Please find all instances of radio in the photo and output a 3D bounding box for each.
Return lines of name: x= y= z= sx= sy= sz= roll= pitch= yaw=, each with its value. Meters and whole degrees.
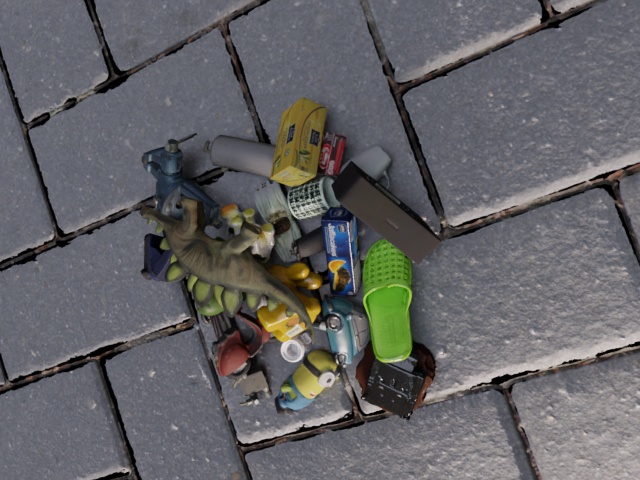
radio: x=0.131 y=-0.059 z=1.099 sx=0.229 sy=0.131 sz=0.073 roll=38 pitch=104 yaw=-20

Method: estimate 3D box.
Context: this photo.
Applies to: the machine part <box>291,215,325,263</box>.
machine part: x=-0.002 y=-0.004 z=1.208 sx=0.139 sy=0.039 sz=0.084 roll=-30 pitch=89 yaw=-20

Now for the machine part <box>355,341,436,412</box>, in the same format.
machine part: x=0.165 y=0.294 z=1.189 sx=0.180 sy=0.056 sz=0.179 roll=1 pitch=94 yaw=19

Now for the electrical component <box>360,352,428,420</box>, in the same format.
electrical component: x=0.160 y=0.294 z=1.132 sx=0.115 sy=0.058 sz=0.134 roll=19 pitch=101 yaw=16

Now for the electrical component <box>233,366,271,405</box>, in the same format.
electrical component: x=-0.164 y=0.346 z=1.281 sx=0.078 sy=0.045 sz=0.102 roll=-15 pitch=110 yaw=-5

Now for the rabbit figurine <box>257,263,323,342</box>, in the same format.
rabbit figurine: x=-0.079 y=0.117 z=1.221 sx=0.162 sy=0.121 sz=0.173 roll=-40 pitch=49 yaw=9

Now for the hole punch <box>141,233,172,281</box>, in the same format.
hole punch: x=-0.363 y=0.045 z=1.309 sx=0.092 sy=0.142 sz=0.115 roll=-2 pitch=81 yaw=14

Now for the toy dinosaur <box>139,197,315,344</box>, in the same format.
toy dinosaur: x=-0.194 y=0.050 z=1.126 sx=0.472 sy=0.105 sz=0.198 roll=26 pitch=96 yaw=12

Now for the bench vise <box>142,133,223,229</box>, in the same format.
bench vise: x=-0.315 y=-0.115 z=1.268 sx=0.241 sy=0.129 sz=0.223 roll=35 pitch=120 yaw=22

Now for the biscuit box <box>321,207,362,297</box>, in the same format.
biscuit box: x=0.049 y=0.027 z=1.161 sx=0.063 sy=0.059 sz=0.202 roll=4 pitch=124 yaw=18

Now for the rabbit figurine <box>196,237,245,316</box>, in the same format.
rabbit figurine: x=-0.226 y=0.098 z=1.252 sx=0.121 sy=0.159 sz=0.170 roll=32 pitch=84 yaw=15

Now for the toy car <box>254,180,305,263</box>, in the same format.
toy car: x=-0.092 y=-0.045 z=1.251 sx=0.073 sy=0.056 sz=0.201 roll=-25 pitch=86 yaw=17

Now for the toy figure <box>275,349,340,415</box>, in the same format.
toy figure: x=-0.034 y=0.329 z=1.243 sx=0.180 sy=0.082 sz=0.089 roll=-42 pitch=83 yaw=18

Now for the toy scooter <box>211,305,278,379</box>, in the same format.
toy scooter: x=-0.183 y=0.223 z=1.241 sx=0.184 sy=0.075 sz=0.135 roll=-42 pitch=114 yaw=-17

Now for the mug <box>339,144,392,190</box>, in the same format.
mug: x=0.110 y=-0.148 z=1.168 sx=0.107 sy=0.080 sz=0.110 roll=-44 pitch=73 yaw=10

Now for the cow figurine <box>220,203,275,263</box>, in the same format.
cow figurine: x=-0.170 y=-0.018 z=1.255 sx=0.168 sy=0.068 sz=0.098 roll=37 pitch=146 yaw=39

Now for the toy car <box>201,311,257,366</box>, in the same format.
toy car: x=-0.227 y=0.237 z=1.315 sx=0.089 sy=0.053 sz=0.202 roll=-22 pitch=88 yaw=21

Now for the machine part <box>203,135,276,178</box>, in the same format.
machine part: x=-0.165 y=-0.194 z=1.255 sx=0.243 sy=0.079 sz=0.079 roll=13 pitch=97 yaw=16

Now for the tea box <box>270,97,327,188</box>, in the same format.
tea box: x=-0.047 y=-0.210 z=1.172 sx=0.098 sy=0.068 sz=0.169 roll=-22 pitch=54 yaw=56

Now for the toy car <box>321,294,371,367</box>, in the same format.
toy car: x=0.063 y=0.195 z=1.195 sx=0.103 sy=0.109 sz=0.161 roll=-14 pitch=99 yaw=-1
